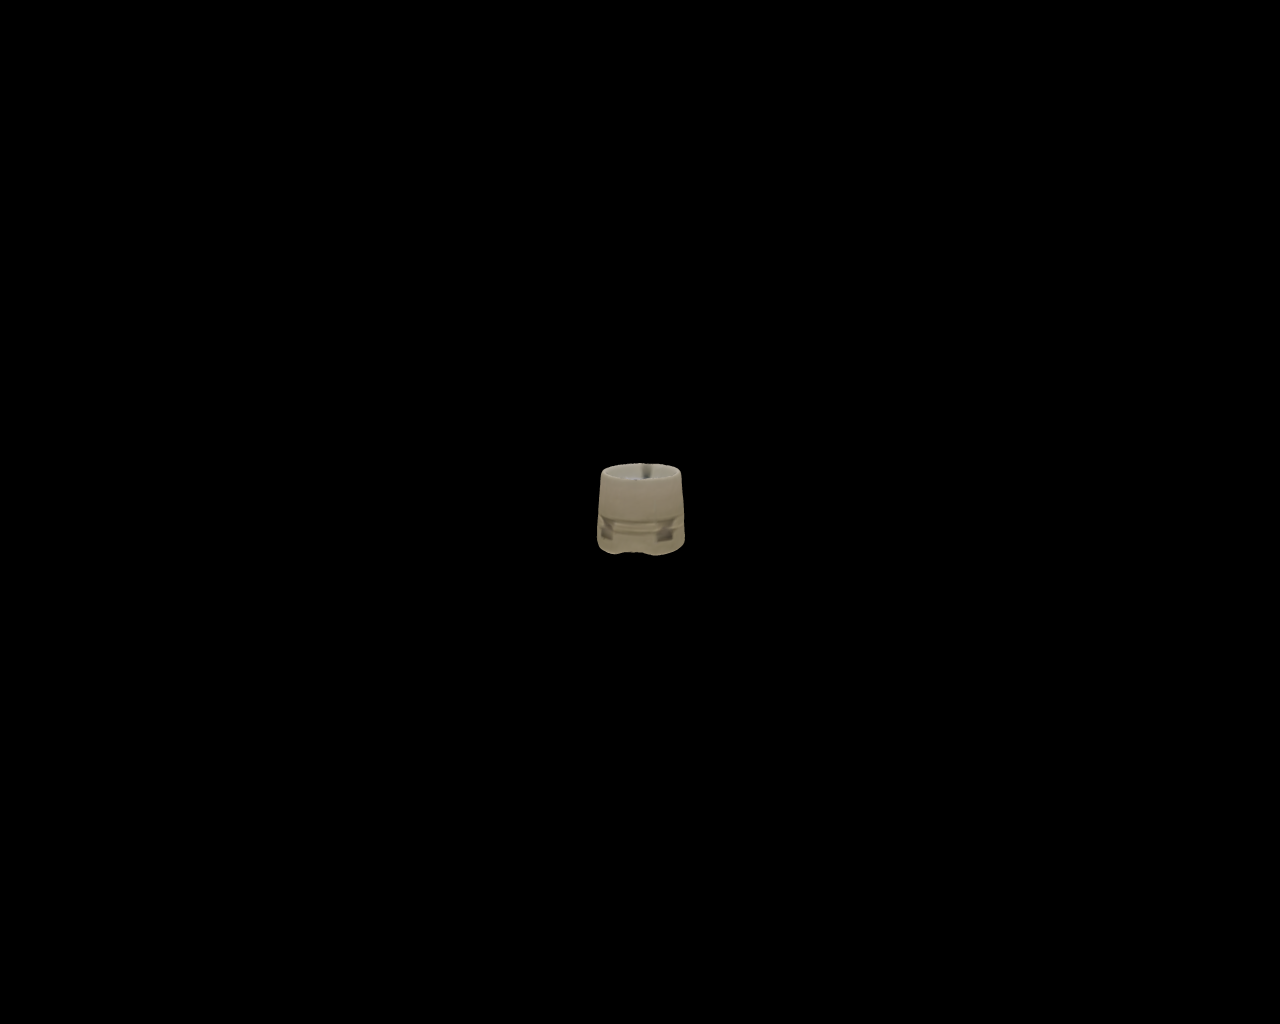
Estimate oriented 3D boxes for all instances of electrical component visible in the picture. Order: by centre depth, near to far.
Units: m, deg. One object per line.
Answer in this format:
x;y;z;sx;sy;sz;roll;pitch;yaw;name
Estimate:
0.001;-0.003;0.650;0.055;0.047;0.055;0;14;0;electrical component
